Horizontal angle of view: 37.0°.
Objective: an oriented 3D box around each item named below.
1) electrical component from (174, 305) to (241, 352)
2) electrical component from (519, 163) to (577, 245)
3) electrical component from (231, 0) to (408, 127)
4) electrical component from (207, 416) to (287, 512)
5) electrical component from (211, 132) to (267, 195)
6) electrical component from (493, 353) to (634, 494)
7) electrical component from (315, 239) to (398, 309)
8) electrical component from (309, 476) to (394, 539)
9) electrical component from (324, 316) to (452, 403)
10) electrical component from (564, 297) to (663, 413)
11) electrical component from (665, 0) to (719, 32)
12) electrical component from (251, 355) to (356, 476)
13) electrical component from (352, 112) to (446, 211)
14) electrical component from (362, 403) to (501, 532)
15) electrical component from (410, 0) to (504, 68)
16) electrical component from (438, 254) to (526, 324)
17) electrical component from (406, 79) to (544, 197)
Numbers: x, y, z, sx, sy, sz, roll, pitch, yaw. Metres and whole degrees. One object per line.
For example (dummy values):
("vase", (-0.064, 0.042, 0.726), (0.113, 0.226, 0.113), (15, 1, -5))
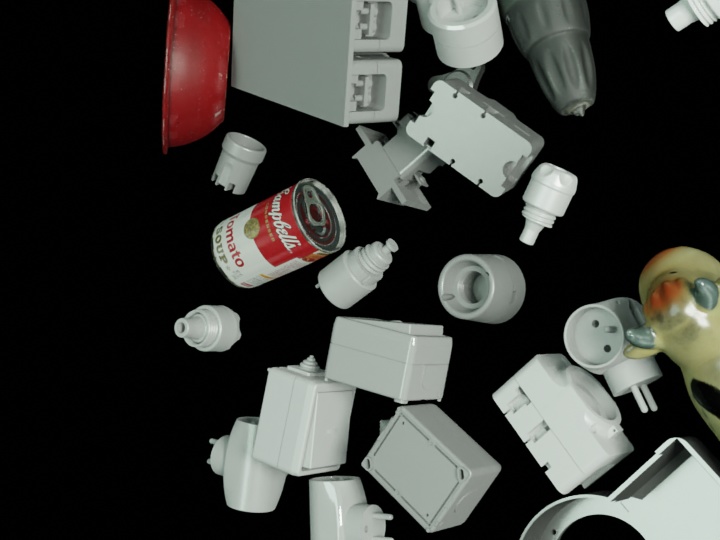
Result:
("electrical component", (-0.143, 0.053, 0.989), (0.043, 0.062, 0.043), (-3, 85, 35))
("electrical component", (0.139, -0.048, 0.815), (0.035, 0.035, 0.061), (33, 107, 32))
("electrical component", (-0.036, -0.191, 0.895), (0.186, 0.060, 0.105), (28, 120, 51))
("electrical component", (-0.107, 0.170, 0.967), (0.079, 0.044, 0.077), (7, 91, 35))
("electrical component", (-0.113, -0.098, 0.993), (0.040, 0.040, 0.046), (39, 114, 31))
("electrical component", (0.151, 0.108, 0.785), (0.055, 0.050, 0.089), (-47, 63, 25))
("electrical component", (0.000, 0.000, 0.905), (0.078, 0.040, 0.040), (-38, 67, 27))
("electrical component", (-0.006, 0.212, 0.893), (0.079, 0.043, 0.077), (-5, 84, 35))
("electrical component", (0.019, 0.067, 0.874), (0.096, 0.062, 0.061), (12, 93, 35))
("electrical component", (0.185, 0.062, 0.748), (0.043, 0.077, 0.079), (-32, 70, 29))
("electrical component", (0.243, -0.190, 0.746), (0.062, 0.043, 0.043), (-32, 69, 31))
("electrical component", (-0.043, 0.122, 0.914), (0.061, 0.062, 0.096), (15, 95, 35))
("electrical component", (0.037, -0.092, 0.885), (0.064, 0.042, 0.081), (-40, 66, 24))
("electrical component", (0.054, 0.149, 0.845), (0.096, 0.061, 0.061), (41, 110, 30))
("electrical component", (0.073, -0.202, 0.851), (0.052, 0.073, 0.138), (-20, 48, 1))
("electrical component", (0.093, 0.014, 0.835), (0.055, 0.047, 0.055), (-3, 85, 35))
("electrical component", (0.091, -0.104, 0.830), (0.089, 0.056, 0.050), (37, 112, 10))
